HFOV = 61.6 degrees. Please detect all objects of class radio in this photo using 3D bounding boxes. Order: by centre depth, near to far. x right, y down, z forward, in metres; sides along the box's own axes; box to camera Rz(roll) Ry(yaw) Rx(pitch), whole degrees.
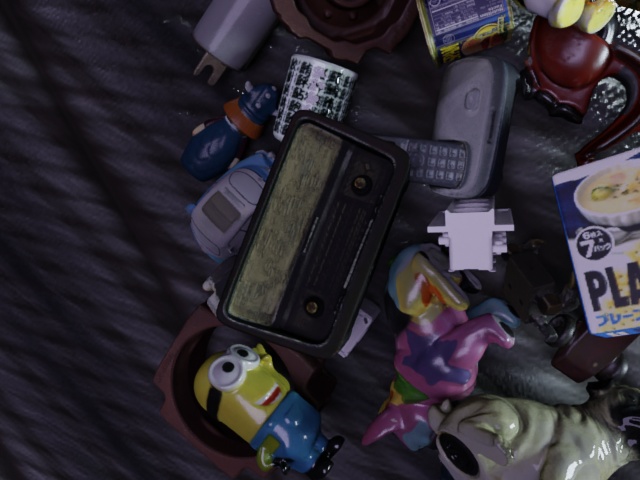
[{"bbox_3d":[-0.001,-0.002,0.551,0.131,0.073,0.229,21,92,9],"label":"radio"}]

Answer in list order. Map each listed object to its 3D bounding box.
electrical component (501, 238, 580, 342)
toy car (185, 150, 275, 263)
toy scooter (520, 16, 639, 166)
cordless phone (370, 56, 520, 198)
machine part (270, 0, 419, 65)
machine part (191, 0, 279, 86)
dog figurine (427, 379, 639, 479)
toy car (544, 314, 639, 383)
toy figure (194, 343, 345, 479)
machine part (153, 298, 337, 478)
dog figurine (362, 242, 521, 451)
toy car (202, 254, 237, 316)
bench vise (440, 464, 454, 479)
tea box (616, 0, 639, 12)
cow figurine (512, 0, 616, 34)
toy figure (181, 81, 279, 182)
[{"bbox_3d":[0.231,0.046,0.571,0.045,0.102,0.078,-16,128,-5],"label":"electrical component"},{"bbox_3d":[-0.101,-0.032,0.663,0.109,0.103,0.161,47,110,6],"label":"toy car"},{"bbox_3d":[0.274,-0.144,0.539,0.184,0.075,0.135,35,108,7],"label":"toy scooter"},{"bbox_3d":[0.115,-0.126,0.591,0.184,0.088,0.146,10,101,21],"label":"cordless phone"},{"bbox_3d":[0.031,-0.282,0.574,0.179,0.056,0.179,-3,113,-8],"label":"machine part"},{"bbox_3d":[-0.075,-0.288,0.632,0.079,0.079,0.243,43,109,9],"label":"machine part"},{"bbox_3d":[0.226,0.184,0.542,0.172,0.190,0.121,47,149,18],"label":"dog figurine"},{"bbox_3d":[0.321,0.064,0.560,0.089,0.053,0.202,32,108,-9],"label":"toy car"},{"bbox_3d":[-0.063,0.195,0.601,0.180,0.082,0.089,40,105,7],"label":"toy figure"},{"bbox_3d":[-0.096,0.183,0.697,0.201,0.087,0.201,37,108,11],"label":"machine part"},{"bbox_3d":[0.109,0.134,0.613,0.191,0.108,0.219,42,110,8],"label":"dog figurine"},{"bbox_3d":[-0.044,0.024,0.637,0.202,0.056,0.073,-36,83,-11],"label":"toy car"},{"bbox_3d":[0.247,0.322,0.586,0.241,0.129,0.223,-22,93,24],"label":"bench vise"},{"bbox_3d":[0.320,-0.261,0.456,0.068,0.169,0.098,24,105,15],"label":"tea box"},{"bbox_3d":[0.222,-0.270,0.450,0.098,0.068,0.167,-123,33,-43],"label":"cow figurine"},{"bbox_3d":[-0.110,-0.139,0.674,0.154,0.064,0.058,-41,46,14],"label":"toy figure"}]
